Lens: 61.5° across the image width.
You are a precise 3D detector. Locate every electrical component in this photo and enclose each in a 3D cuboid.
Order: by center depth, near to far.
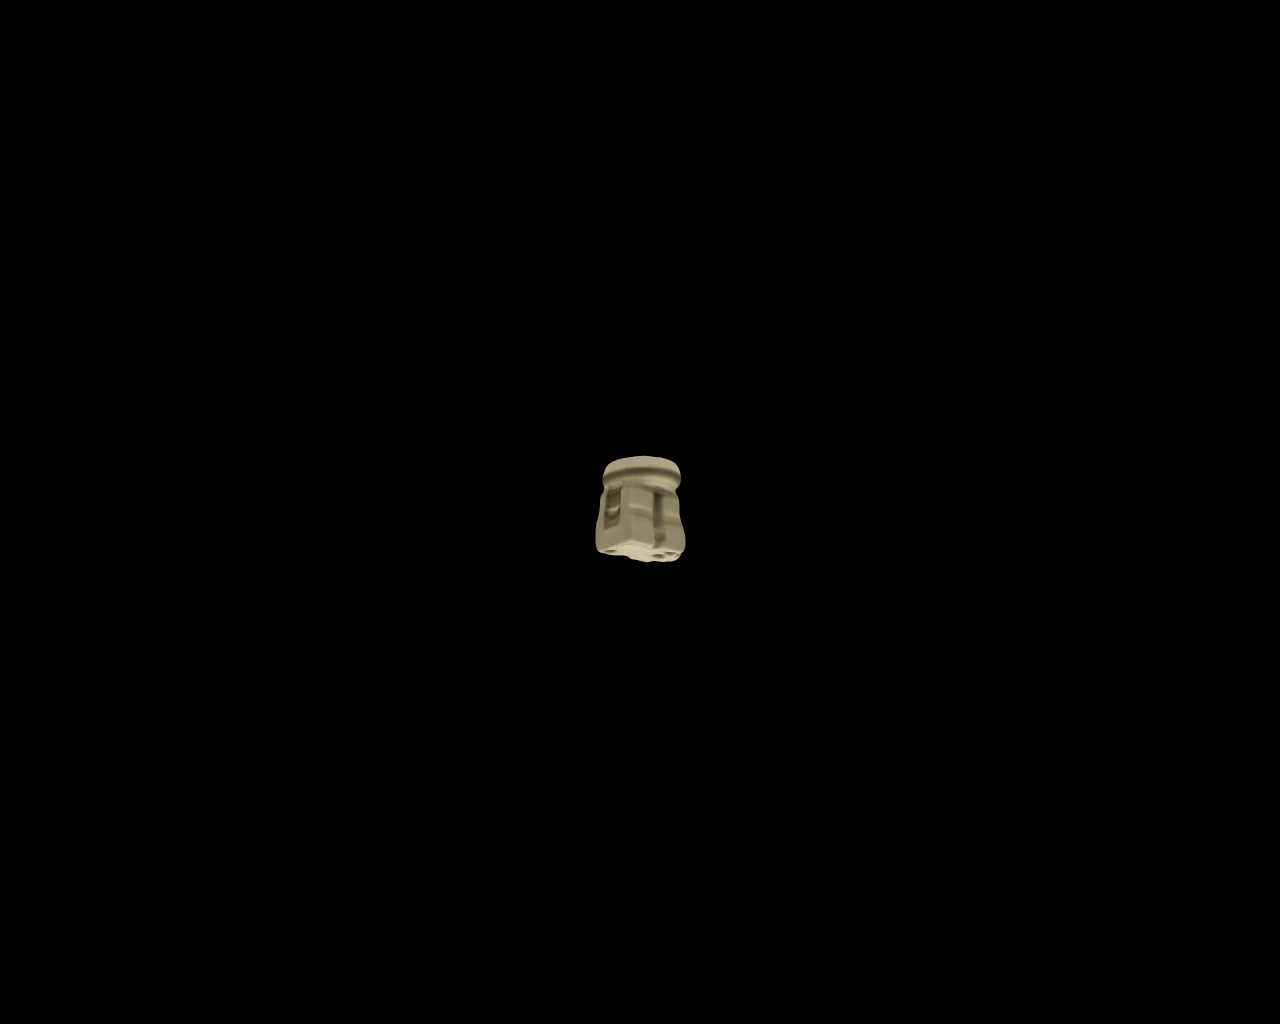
[{"bbox_3d":[0.001,-0.003,0.650,0.066,0.055,0.048,14,-22,-40],"label":"electrical component"}]
